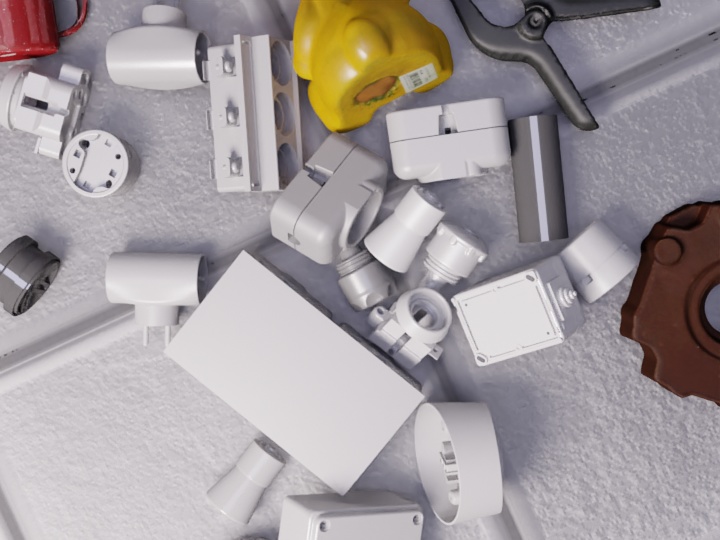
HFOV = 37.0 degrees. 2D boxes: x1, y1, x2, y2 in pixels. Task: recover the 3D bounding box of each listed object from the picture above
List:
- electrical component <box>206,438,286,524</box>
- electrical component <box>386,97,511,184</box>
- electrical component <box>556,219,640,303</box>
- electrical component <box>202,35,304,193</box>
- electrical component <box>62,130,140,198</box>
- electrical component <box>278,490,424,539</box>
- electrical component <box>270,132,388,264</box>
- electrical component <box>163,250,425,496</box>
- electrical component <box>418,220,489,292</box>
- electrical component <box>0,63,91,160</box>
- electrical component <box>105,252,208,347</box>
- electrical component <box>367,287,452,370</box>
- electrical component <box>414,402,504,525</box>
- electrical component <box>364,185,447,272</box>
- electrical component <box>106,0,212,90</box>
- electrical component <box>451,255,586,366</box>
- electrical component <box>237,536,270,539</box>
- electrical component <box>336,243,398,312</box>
[{"bbox_3d":[-0.093,0.176,0.910,0.044,0.044,0.065,37,90,1],"label":"electrical component"},{"bbox_3d":[0.072,-0.103,0.875,0.095,0.054,0.059,-8,93,4],"label":"electrical component"},{"bbox_3d":[0.191,-0.008,0.873,0.055,0.055,0.047,-42,86,5],"label":"electrical component"},{"bbox_3d":[-0.087,-0.124,0.878,0.063,0.079,0.121,-2,93,26],"label":"electrical component"},{"bbox_3d":[-0.214,-0.088,0.898,0.055,0.047,0.055,0,93,4],"label":"electrical component"},{"bbox_3d":[-0.011,0.240,0.876,0.109,0.056,0.108,5,95,-33],"label":"electrical component"},{"bbox_3d":[-0.021,-0.055,0.864,0.059,0.053,0.095,31,66,14],"label":"electrical component"},{"bbox_3d":[-0.052,0.081,0.890,0.186,0.060,0.105,39,95,1],"label":"electrical component"},{"bbox_3d":[0.072,-0.007,0.886,0.048,0.048,0.062,35,102,1],"label":"electrical component"},{"bbox_3d":[-0.264,-0.137,0.894,0.057,0.058,0.078,17,95,0],"label":"electrical component"},{"bbox_3d":[-0.170,0.025,0.904,0.077,0.043,0.079,2,94,4],"label":"electrical component"},{"bbox_3d":[0.044,0.045,0.878,0.066,0.055,0.048,38,50,-3],"label":"electrical component"},{"bbox_3d":[0.081,0.154,0.870,0.064,0.099,0.099,-7,93,-2],"label":"electrical component"},{"bbox_3d":[0.040,-0.036,0.876,0.044,0.044,0.065,38,109,1],"label":"electrical component"},{"bbox_3d":[-0.164,-0.192,0.889,0.077,0.043,0.079,2,80,12],"label":"electrical component"},{"bbox_3d":[0.135,0.030,0.861,0.096,0.061,0.061,-21,92,36],"label":"electrical component"},{"bbox_3d":[-0.095,0.267,0.909,0.080,0.051,0.080,0,94,4],"label":"electrical component"},{"bbox_3d":[0.000,0.000,0.891,0.043,0.043,0.062,-29,90,5],"label":"electrical component"}]
